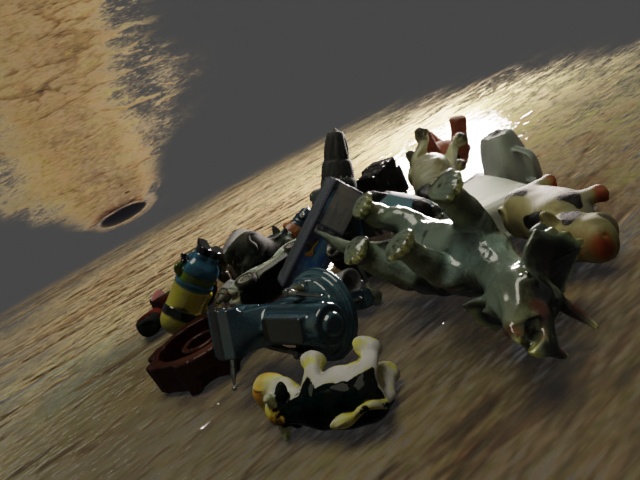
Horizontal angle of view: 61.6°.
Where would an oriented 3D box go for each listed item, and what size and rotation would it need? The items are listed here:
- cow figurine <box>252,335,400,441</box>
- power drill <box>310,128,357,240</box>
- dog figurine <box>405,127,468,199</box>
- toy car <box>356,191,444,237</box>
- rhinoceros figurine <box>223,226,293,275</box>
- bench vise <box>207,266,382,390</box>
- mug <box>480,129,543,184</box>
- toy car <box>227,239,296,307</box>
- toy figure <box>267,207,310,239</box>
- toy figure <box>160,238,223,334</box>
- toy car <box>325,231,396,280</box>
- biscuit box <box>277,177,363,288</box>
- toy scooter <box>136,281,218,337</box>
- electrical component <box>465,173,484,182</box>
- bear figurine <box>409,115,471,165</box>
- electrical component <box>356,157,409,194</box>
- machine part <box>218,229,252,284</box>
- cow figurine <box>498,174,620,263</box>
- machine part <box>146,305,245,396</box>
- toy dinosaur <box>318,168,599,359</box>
[{"bbox_3d":[-0.002,0.169,0.568,0.167,0.068,0.098,-21,23,20],"label":"cow figurine"},{"bbox_3d":[0.030,-0.081,1.038,0.086,0.232,0.207,-5,-2,-12],"label":"power drill"},{"bbox_3d":[0.210,-0.093,1.020,0.121,0.172,0.190,4,58,17],"label":"dog figurine"},{"bbox_3d":[0.144,-0.031,0.890,0.162,0.109,0.103,4,13,39],"label":"toy car"},{"bbox_3d":[-0.101,0.022,1.036,0.073,0.112,0.190,32,10,29],"label":"rhinoceros figurine"},{"bbox_3d":[-0.018,0.101,0.712,0.240,0.129,0.224,-12,-9,-43],"label":"bench vise"},{"bbox_3d":[0.323,-0.134,0.918,0.081,0.107,0.110,-32,16,-13],"label":"mug"},{"bbox_3d":[-0.080,0.066,0.964,0.202,0.073,0.056,-36,23,-31],"label":"toy car"},{"bbox_3d":[-0.071,-0.007,1.148,0.154,0.057,0.064,-42,32,4],"label":"toy figure"},{"bbox_3d":[-0.240,0.090,0.993,0.180,0.082,0.089,-63,-8,12],"label":"toy figure"},{"bbox_3d":[0.099,0.011,0.814,0.202,0.089,0.053,-19,46,43],"label":"toy car"},{"bbox_3d":[-0.002,-0.003,0.903,0.202,0.059,0.063,-63,18,3],"label":"biscuit box"},{"bbox_3d":[-0.297,0.123,1.116,0.184,0.075,0.135,-33,16,-5],"label":"toy scooter"},{"bbox_3d":[0.309,-0.110,1.013,0.094,0.021,0.063,-33,18,-22],"label":"electrical component"},{"bbox_3d":[0.264,-0.216,1.221,0.120,0.131,0.196,-23,23,2],"label":"bear figurine"},{"bbox_3d":[0.130,-0.099,1.080,0.058,0.114,0.134,-9,25,39],"label":"electrical component"},{"bbox_3d":[-0.185,0.035,1.202,0.079,0.079,0.243,-23,16,9],"label":"machine part"},{"bbox_3d":[0.292,-0.020,0.668,0.127,0.085,0.195,-22,19,-6],"label":"cow figurine"},{"bbox_3d":[-0.179,0.168,0.837,0.179,0.056,0.179,-24,16,7],"label":"machine part"},{"bbox_3d":[0.142,0.022,0.632,0.131,0.192,0.405,-57,17,-6],"label":"toy dinosaur"}]
